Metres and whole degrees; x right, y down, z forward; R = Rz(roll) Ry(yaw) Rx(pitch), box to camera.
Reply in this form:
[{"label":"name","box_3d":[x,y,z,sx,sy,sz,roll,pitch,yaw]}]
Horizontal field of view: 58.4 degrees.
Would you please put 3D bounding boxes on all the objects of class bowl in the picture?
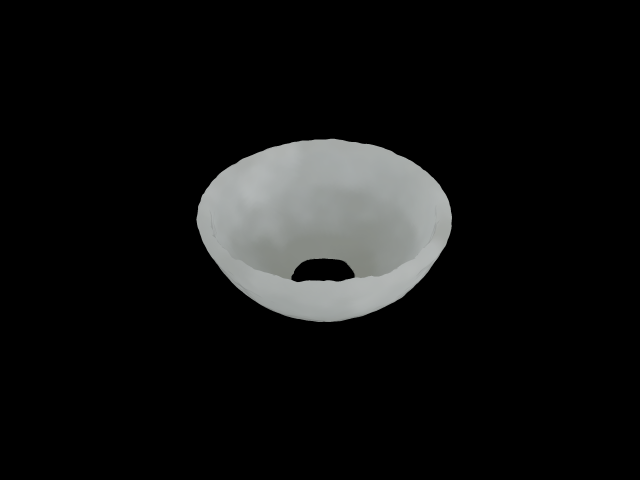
[{"label":"bowl","box_3d":[0.004,0.001,0.400,0.167,0.075,0.167,0,40,0]}]
